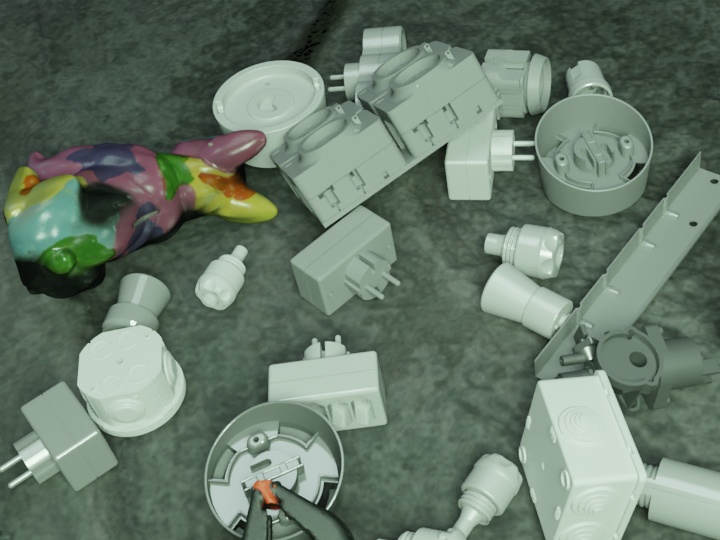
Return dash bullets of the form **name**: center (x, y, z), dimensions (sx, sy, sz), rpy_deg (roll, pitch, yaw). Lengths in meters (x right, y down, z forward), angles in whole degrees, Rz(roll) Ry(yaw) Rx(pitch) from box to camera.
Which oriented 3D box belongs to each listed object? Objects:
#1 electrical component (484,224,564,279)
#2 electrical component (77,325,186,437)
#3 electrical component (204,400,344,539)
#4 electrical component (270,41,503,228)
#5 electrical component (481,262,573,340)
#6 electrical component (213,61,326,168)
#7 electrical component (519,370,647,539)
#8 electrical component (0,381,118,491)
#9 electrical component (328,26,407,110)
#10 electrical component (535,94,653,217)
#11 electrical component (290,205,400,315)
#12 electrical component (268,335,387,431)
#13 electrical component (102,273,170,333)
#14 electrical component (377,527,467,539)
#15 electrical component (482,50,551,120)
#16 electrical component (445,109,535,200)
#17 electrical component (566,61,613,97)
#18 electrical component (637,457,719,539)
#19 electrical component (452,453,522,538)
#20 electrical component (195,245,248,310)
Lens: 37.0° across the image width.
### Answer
- **electrical component**: center (0.134, -0.017, 0.887), dimensions (0.062, 0.043, 0.043), rpy_deg (11, 51, 23)
- **electrical component**: center (-0.183, 0.087, 0.854), dimensions (0.080, 0.051, 0.080), rpy_deg (-6, 47, 7)
- **electrical component**: center (-0.060, 0.147, 0.759), dimensions (0.099, 0.064, 0.099), rpy_deg (-1, 59, 1)
- **electrical component**: center (0.017, -0.127, 0.948), dimensions (0.186, 0.060, 0.105), rpy_deg (-35, 23, -3)
- **electrical component**: center (0.134, 0.027, 0.849), dimensions (0.065, 0.044, 0.044), rpy_deg (29, 59, 27)
- **electrical component**: center (-0.082, -0.145, 1.039), dimensions (0.108, 0.060, 0.108), rpy_deg (-6, 47, 7)
- **electrical component**: center (0.144, 0.128, 0.715), dimensions (0.048, 0.099, 0.099), rpy_deg (-4, 46, -9)
- **electrical component**: center (-0.239, 0.137, 0.823), dimensions (0.077, 0.047, 0.066), rpy_deg (-34, 50, -18)
- **electrical component**: center (0.005, -0.187, 1.064), dimensions (0.074, 0.052, 0.138), rpy_deg (-3, 47, 10)
- **electrical component**: center (0.202, -0.097, 0.930), dimensions (0.099, 0.064, 0.099), rpy_deg (-6, 47, 7)
- **electrical component**: center (0.000, 0.000, 0.897), dimensions (0.083, 0.047, 0.076), rpy_deg (-39, 52, -22)
- **electrical component**: center (-0.025, 0.081, 0.829), dimensions (0.083, 0.047, 0.075), rpy_deg (-8, 47, 5)
- **electrical component**: center (-0.189, 0.037, 0.906), dimensions (0.045, 0.045, 0.055), rpy_deg (2, 49, 14)
- **electrical component**: center (0.039, 0.193, 0.716), dimensions (0.062, 0.048, 0.048), rpy_deg (4, 49, 25)
- **electrical component**: center (0.148, -0.176, 1.021), dimensions (0.057, 0.058, 0.078), rpy_deg (6, 50, 21)
- **electrical component**: center (0.120, -0.108, 0.970), dimensions (0.076, 0.047, 0.083), rpy_deg (1, 48, 13)
- **electrical component**: center (0.215, -0.171, 1.014), dimensions (0.040, 0.040, 0.046), rpy_deg (-7, 41, 6)
- **electrical component**: center (0.208, 0.149, 0.719), dimensions (0.081, 0.043, 0.043), rpy_deg (13, 52, 23)
- **electrical component**: center (0.084, 0.158, 0.743), dimensions (0.035, 0.035, 0.061), rpy_deg (24, 59, 30)
- **electrical component**: center (-0.115, 0.003, 0.928), dimensions (0.035, 0.035, 0.061), rpy_deg (10, 49, 21)
